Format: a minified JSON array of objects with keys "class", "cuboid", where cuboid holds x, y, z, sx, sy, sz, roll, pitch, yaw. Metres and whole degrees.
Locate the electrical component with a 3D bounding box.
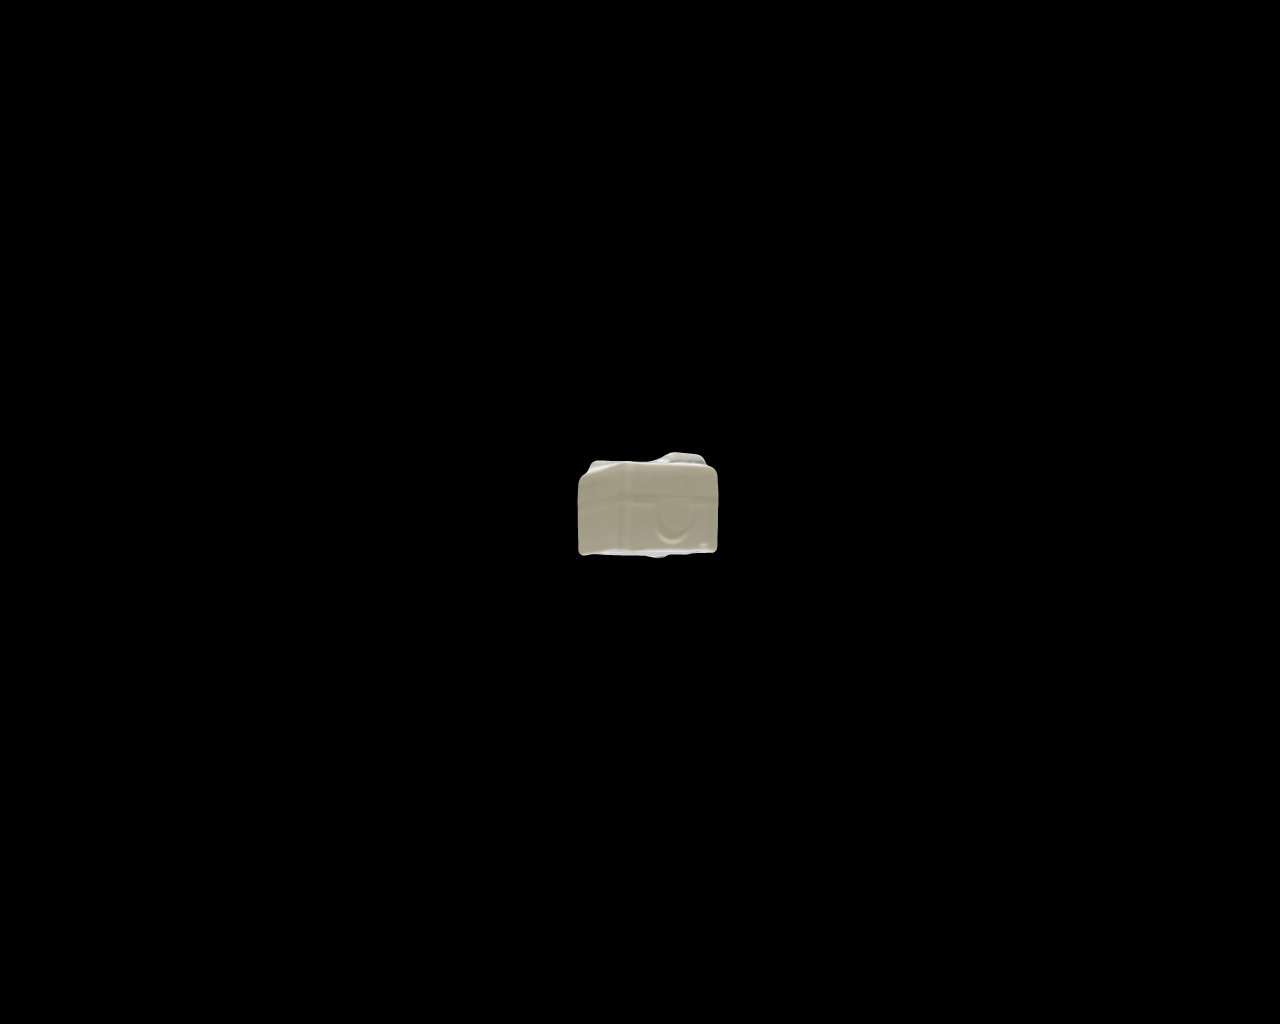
[{"class":"electrical component","cuboid":[0.001,-0.003,0.650,0.062,0.061,0.096,2,-5,-24]}]
